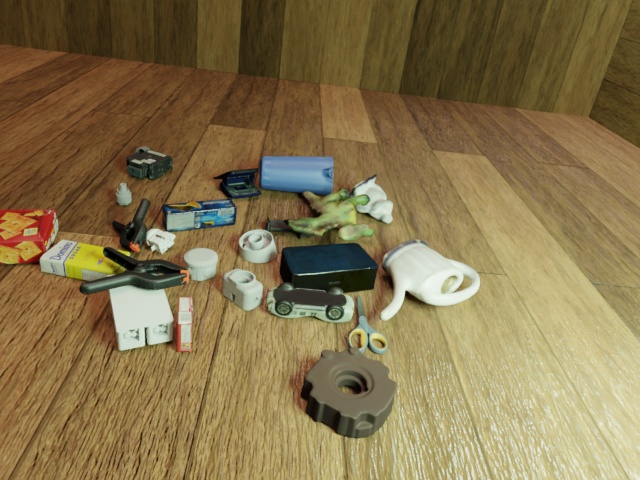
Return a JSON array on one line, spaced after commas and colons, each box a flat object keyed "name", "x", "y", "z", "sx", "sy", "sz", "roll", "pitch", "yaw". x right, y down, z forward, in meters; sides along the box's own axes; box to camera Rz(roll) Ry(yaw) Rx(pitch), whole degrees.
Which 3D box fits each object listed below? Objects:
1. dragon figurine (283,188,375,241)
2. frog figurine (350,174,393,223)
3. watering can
[{"name": "dragon figurine", "x": 0.005, "y": -0.075, "z": 1.488, "sx": 0.244, "sy": 0.120, "sz": 0.413, "roll": -12, "pitch": 22, "yaw": -41}, {"name": "frog figurine", "x": 0.173, "y": -0.114, "z": 1.662, "sx": 0.160, "sy": 0.121, "sz": 0.139, "roll": 56, "pitch": 33, "yaw": 7}, {"name": "watering can", "x": 0.235, "y": 0.094, "z": 1.275, "sx": 0.349, "sy": 0.102, "sz": 0.228, "roll": -11, "pitch": 33, "yaw": -31}]
